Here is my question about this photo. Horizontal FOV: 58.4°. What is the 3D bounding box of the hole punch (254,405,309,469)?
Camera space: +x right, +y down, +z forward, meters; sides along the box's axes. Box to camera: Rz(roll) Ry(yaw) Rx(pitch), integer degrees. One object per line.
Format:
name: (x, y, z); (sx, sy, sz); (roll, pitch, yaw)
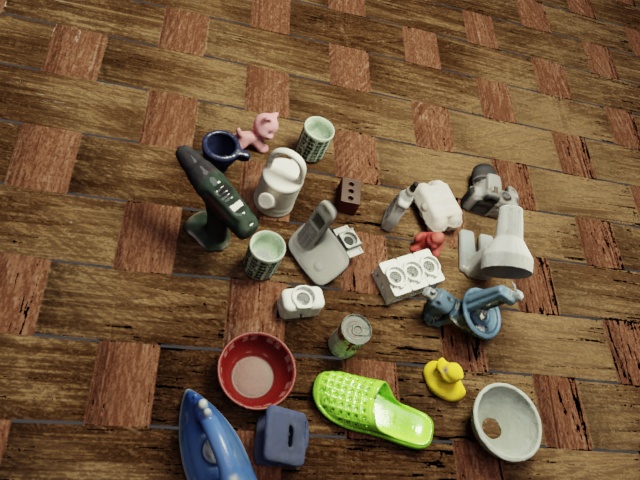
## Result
hole punch: (-0.069, 0.379, 1.105); (0.101, 0.091, 0.108); (10, 59, -13)

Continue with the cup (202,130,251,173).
cup: (-0.230, -0.199, 1.381); (0.118, 0.095, 0.091); (16, 57, -9)

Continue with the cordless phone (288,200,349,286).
cordless phone: (0.012, 0.005, 1.292); (0.094, 0.185, 0.147); (-32, 75, -31)

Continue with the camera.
camera: (0.475, -0.145, 1.589); (0.143, 0.100, 0.137); (14, 58, -11)

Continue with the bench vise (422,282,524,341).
bench vise: (0.343, 0.156, 1.298); (0.208, 0.219, 0.121); (7, 59, -15)

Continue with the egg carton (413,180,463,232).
egg carton: (0.307, -0.088, 1.517); (0.107, 0.069, 0.150); (-13, 66, -25)

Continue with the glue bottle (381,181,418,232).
glue bottle: (0.204, -0.092, 1.421); (0.037, 0.173, 0.078); (25, 56, -3)

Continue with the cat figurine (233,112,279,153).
cat figurine: (-0.158, -0.275, 1.436); (0.128, 0.117, 0.067); (-17, 68, -26)

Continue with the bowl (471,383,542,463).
bowl: (0.396, 0.406, 1.259); (0.168, 0.074, 0.167); (9, 59, -14)

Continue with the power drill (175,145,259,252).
power drill: (-0.235, -0.072, 1.237); (0.229, 0.208, 0.076); (42, 57, 8)

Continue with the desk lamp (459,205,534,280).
desk lamp: (0.431, 0.022, 1.409); (0.118, 0.213, 0.203); (12, 58, -12)

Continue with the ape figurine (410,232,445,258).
ape figurine: (0.280, 0.007, 1.439); (0.076, 0.092, 0.077); (-12, 66, -24)

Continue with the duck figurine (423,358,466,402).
duck figurine: (0.288, 0.306, 1.273); (0.078, 0.086, 0.104); (-36, 77, -32)

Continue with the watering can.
watering can: (-0.089, -0.136, 1.334); (0.101, 0.194, 0.173); (11, 58, -12)

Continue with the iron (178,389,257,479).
iron: (-0.191, 0.373, 1.036); (0.119, 0.141, 0.258); (-18, 68, -27)
